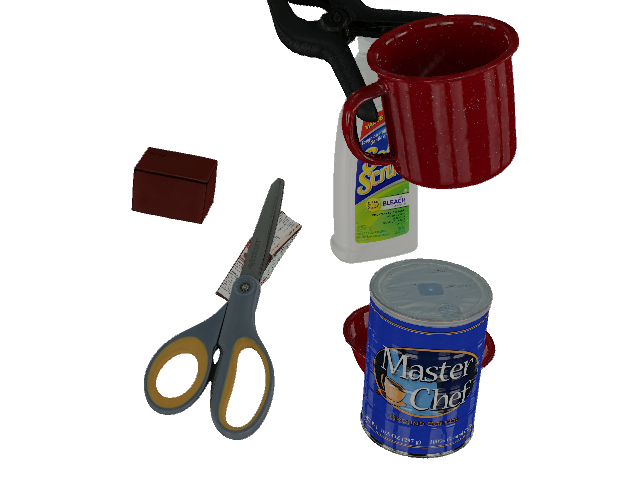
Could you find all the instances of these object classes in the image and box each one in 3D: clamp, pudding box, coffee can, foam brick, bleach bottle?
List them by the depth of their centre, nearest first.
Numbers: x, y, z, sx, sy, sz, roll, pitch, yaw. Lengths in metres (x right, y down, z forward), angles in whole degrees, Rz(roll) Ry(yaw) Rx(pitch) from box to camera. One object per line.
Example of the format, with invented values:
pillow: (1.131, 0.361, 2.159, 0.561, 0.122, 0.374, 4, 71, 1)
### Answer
coffee can: (0.089, 0.101, 0.923, 0.103, 0.140, 0.103, 2, 28, -1)
clamp: (0.027, -0.188, 0.932, 0.120, 0.171, 0.039, -39, -21, -18)
foam brick: (-0.150, -0.057, 1.105, 0.078, 0.051, 0.053, 11, 31, 4)
bleach bottle: (0.055, -0.104, 1.184, 0.102, 0.251, 0.068, -10, 24, -12)
pudding box: (-0.073, 0.022, 1.297, 0.039, 0.090, 0.113, 34, 26, 2)

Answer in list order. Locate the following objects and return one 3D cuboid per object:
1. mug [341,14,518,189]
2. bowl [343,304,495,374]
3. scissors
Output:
mug: (0.069, -0.082, 0.668, 0.117, 0.081, 0.093, -20, 34, -13)
bowl: (0.101, 0.124, 1.135, 0.162, 0.055, 0.162, 5, 24, -2)
scissors: (-0.071, 0.043, 0.738, 0.096, 0.202, 0.016, -4, -33, 3)
